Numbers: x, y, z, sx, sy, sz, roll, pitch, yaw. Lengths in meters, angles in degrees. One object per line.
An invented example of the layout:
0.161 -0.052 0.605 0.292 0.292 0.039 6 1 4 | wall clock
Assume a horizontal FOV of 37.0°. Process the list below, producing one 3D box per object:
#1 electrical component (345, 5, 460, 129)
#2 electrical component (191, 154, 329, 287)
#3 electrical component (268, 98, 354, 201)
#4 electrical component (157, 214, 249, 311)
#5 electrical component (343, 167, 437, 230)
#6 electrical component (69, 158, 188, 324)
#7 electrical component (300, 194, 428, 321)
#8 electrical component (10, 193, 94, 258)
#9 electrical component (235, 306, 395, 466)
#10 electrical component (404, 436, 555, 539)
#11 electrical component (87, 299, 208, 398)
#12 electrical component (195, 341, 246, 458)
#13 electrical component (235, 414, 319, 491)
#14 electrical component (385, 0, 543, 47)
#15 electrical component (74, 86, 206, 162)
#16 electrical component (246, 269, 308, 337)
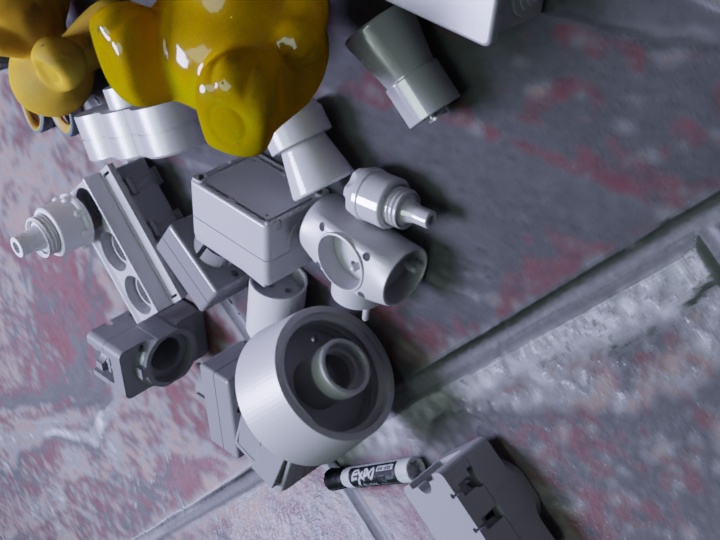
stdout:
0.027 -0.114 0.613 0.065 0.044 0.044 56 144 -4 | electrical component
-0.075 -0.038 0.764 0.096 0.062 0.061 31 135 32 | electrical component
-0.035 -0.079 0.705 0.045 0.045 0.055 -20 98 53 | electrical component
-0.111 -0.018 0.833 0.065 0.047 0.077 54 143 7 | electrical component
0.021 -0.041 0.674 0.061 0.035 0.035 26 132 34 | electrical component
-0.182 -0.027 0.894 0.079 0.063 0.121 -25 94 53 | electrical component
0.000 0.000 0.719 0.077 0.044 0.079 34 137 29 | electrical component
-0.248 -0.030 0.861 0.048 0.062 0.048 29 135 34 | electrical component
-0.026 0.077 0.753 0.060 0.108 0.108 -35 86 47 | electrical component
0.084 0.164 0.725 0.089 0.056 0.050 56 143 4 | electrical component
-0.181 0.065 0.935 0.056 0.089 0.050 26 132 36 | electrical component
-0.115 0.103 0.920 0.076 0.047 0.083 26 132 38 | electrical component
-0.061 0.130 0.865 0.062 0.061 0.096 42 140 22 | electrical component
0.051 -0.173 0.537 0.100 0.048 0.099 33 136 31 | electrical component
-0.174 -0.127 0.826 0.138 0.052 0.073 4 117 48 | electrical component
-0.065 0.037 0.820 0.043 0.043 0.081 37 138 27 | electrical component
